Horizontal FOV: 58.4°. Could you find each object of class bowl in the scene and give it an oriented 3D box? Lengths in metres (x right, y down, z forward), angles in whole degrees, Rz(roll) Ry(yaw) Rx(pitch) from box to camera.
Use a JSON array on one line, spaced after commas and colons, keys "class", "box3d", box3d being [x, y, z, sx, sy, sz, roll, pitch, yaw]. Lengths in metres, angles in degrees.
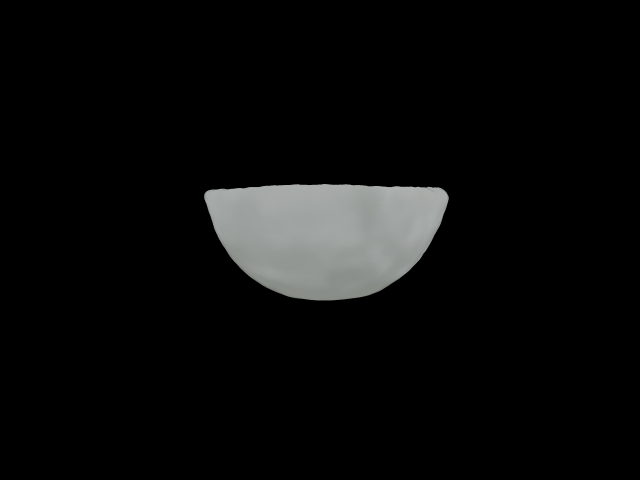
[{"class": "bowl", "box3d": [0.004, 0.001, 0.400, 0.167, 0.075, 0.167, 0, 3, 0]}]
